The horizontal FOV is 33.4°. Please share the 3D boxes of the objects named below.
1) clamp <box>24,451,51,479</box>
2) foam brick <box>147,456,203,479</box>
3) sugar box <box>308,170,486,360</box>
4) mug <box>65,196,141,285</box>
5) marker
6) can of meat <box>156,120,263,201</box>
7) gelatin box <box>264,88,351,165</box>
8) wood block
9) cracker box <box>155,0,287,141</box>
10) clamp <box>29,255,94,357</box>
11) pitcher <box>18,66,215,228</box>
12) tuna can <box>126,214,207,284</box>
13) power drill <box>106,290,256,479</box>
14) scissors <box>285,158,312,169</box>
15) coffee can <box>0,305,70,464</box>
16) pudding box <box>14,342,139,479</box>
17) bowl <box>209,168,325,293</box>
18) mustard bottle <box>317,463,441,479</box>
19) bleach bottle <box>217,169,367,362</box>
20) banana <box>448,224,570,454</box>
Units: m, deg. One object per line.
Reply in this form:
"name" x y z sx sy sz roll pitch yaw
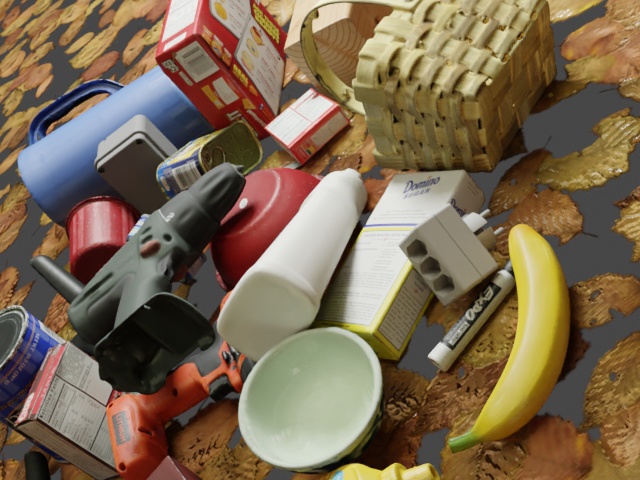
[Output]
"clamp" -0.268 0.265 1.026 0.172 0.039 0.120 1 59 41
"foam brick" -0.128 0.233 0.896 0.078 0.051 0.053 -47 38 -5
"sugar box" 0.068 0.019 0.932 0.094 0.048 0.176 1 51 51
"mug" -0.257 0.018 1.258 0.117 0.093 0.081 -61 27 32
"marker" 0.131 0.053 0.848 0.121 0.020 0.020 -49 33 -9
"can of meat" -0.130 -0.089 1.237 0.084 0.057 0.102 -15 20 39
"gelatin box" -0.015 -0.128 1.197 0.073 0.030 0.089 -42 29 -3
"wood block" 0.033 -0.274 1.258 0.090 0.090 0.206 -22 38 30
"cracker box" -0.117 -0.237 1.311 0.072 0.164 0.213 -25 37 23
"clamp" -0.249 0.080 1.167 0.210 0.036 0.164 -15 76 31
"pitcher" -0.261 -0.132 1.376 0.243 0.149 0.145 -33 25 10
"tuna can" -0.168 0.011 1.160 0.086 0.086 0.033 12 63 52
"power drill" -0.102 0.146 0.965 0.188 0.057 0.184 -38 32 6
"scissors" -0.102 -0.056 1.227 0.202 0.016 0.096 -31 25 5
"coffee can" -0.283 0.147 1.080 0.103 0.140 0.103 -28 36 23
"pudding box" -0.225 0.165 1.022 0.039 0.113 0.090 -24 37 39
"bowl" -0.062 -0.022 1.110 0.162 0.055 0.162 -29 35 23
"mustard bottle" 0.003 0.214 0.768 0.192 0.058 0.096 -34 23 15
"bleach bottle" -0.006 0.001 0.968 0.103 0.068 0.250 -53 3 38
"banana" 0.149 0.068 0.784 0.070 0.037 0.197 6 56 28
